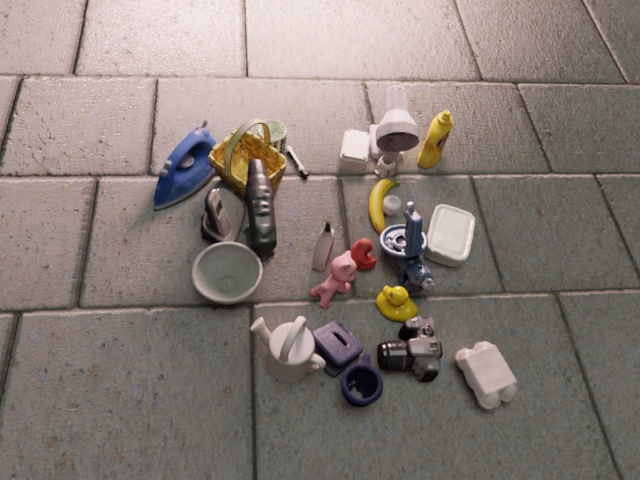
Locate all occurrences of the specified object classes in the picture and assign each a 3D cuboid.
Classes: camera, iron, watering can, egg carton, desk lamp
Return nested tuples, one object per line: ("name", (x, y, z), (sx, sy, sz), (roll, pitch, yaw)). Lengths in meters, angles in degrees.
("camera", (0.203, 0.247, 1.320), (0.137, 0.101, 0.143), (0, 57, -7))
("iron", (-0.363, -0.204, 1.519), (0.118, 0.141, 0.259), (28, 58, 12))
("watering can", (-0.069, 0.229, 1.242), (0.173, 0.194, 0.101), (8, 57, -1))
("egg carton", (0.383, 0.311, 1.320), (0.107, 0.069, 0.150), (-18, 61, -17))
("desk lamp", (0.203, -0.314, 1.616), (0.118, 0.213, 0.203), (1, 57, -6))

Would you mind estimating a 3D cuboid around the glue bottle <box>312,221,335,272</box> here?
("glue bottle", (0.013, 0.005, 1.410), (0.037, 0.173, 0.078), (19, 57, 6))

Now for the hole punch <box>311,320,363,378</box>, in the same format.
("hole punch", (0.036, 0.239, 1.311), (0.101, 0.091, 0.108), (-36, 68, -25))

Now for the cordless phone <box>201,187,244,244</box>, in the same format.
("cordless phone", (-0.246, -0.084, 1.430), (0.094, 0.185, 0.147), (10, 57, 0))

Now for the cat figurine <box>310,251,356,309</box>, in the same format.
("cat figurine", (0.040, 0.090, 1.392), (0.067, 0.118, 0.128), (42, 62, 19))

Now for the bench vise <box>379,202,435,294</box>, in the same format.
("bench vise", (0.235, 0.016, 1.402), (0.122, 0.220, 0.207), (-34, 67, -25))

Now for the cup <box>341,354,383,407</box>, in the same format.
("cup", (0.088, 0.318, 1.263), (0.091, 0.095, 0.118), (12, 57, 1))

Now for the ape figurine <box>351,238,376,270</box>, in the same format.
("ape figurine", (0.110, 0.030, 1.455), (0.076, 0.092, 0.077), (-5, 58, -10))

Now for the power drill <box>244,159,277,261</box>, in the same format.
("power drill", (-0.149, -0.053, 1.407), (0.076, 0.208, 0.229), (-6, 58, -10))

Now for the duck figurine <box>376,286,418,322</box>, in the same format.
("duck figurine", (0.192, 0.148, 1.392), (0.104, 0.086, 0.078), (28, 58, 11))

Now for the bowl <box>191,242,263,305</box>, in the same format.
("bowl", (-0.223, 0.091, 1.385), (0.167, 0.075, 0.167), (3, 57, -5))
